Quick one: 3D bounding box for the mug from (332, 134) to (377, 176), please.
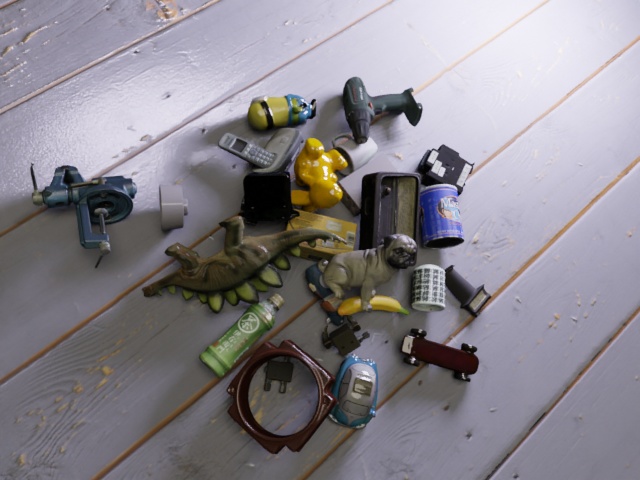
[{"bbox_3d":[0.088,-0.233,1.403,0.107,0.080,0.110,-29,67,-29],"label":"mug"}]

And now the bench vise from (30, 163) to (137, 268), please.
[{"bbox_3d":[-0.515,-0.066,1.190,0.223,0.128,0.241,-1,52,-31],"label":"bench vise"}]

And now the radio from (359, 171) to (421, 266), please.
[{"bbox_3d":[0.169,-0.052,1.311,0.131,0.073,0.229,3,88,-25],"label":"radio"}]

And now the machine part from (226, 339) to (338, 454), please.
[{"bbox_3d":[-0.080,0.329,1.139,0.201,0.087,0.201,37,84,16],"label":"machine part"}]

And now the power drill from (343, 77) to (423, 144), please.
[{"bbox_3d":[0.163,-0.340,1.430,0.207,0.085,0.232,-8,55,-12],"label":"power drill"}]

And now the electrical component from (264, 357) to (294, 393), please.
[{"bbox_3d":[-0.094,0.296,1.215,0.063,0.021,0.094,12,71,-7],"label":"electrical component"}]

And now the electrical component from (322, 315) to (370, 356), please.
[{"bbox_3d":[0.055,0.221,1.248,0.102,0.045,0.078,-36,119,1],"label":"electrical component"}]

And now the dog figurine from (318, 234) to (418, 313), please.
[{"bbox_3d":[0.105,0.041,1.206,0.172,0.190,0.121,24,26,-10],"label":"dog figurine"}]

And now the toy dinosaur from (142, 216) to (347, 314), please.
[{"bbox_3d":[-0.179,0.045,1.210,0.472,0.105,0.198,-23,100,2],"label":"toy dinosaur"}]

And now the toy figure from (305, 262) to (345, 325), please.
[{"bbox_3d":[0.017,0.130,1.274,0.064,0.058,0.154,-28,80,-8],"label":"toy figure"}]

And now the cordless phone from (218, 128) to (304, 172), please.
[{"bbox_3d":[-0.149,-0.240,1.352,0.184,0.088,0.146,27,69,3],"label":"cordless phone"}]

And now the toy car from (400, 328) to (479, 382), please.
[{"bbox_3d":[0.284,0.273,1.281,0.202,0.053,0.089,17,80,-9],"label":"toy car"}]

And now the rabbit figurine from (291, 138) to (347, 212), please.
[{"bbox_3d":[-0.009,-0.138,1.299,0.162,0.121,0.173,-41,48,18],"label":"rabbit figurine"}]

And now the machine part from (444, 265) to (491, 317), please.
[{"bbox_3d":[0.363,0.122,1.356,0.139,0.039,0.084,41,78,2],"label":"machine part"}]

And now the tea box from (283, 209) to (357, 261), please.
[{"bbox_3d":[-0.003,-0.004,1.305,0.170,0.068,0.098,14,64,-5],"label":"tea box"}]

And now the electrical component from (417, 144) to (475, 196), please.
[{"bbox_3d":[0.333,-0.187,1.441,0.134,0.058,0.115,31,67,0],"label":"electrical component"}]

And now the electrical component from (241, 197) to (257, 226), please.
[{"bbox_3d":[-0.155,-0.086,1.316,0.075,0.047,0.119,13,70,-6],"label":"electrical component"}]

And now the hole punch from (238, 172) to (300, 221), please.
[{"bbox_3d":[-0.121,-0.106,1.262,0.142,0.092,0.115,-2,108,-4],"label":"hole punch"}]

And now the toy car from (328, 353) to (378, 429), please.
[{"bbox_3d":[0.085,0.335,1.195,0.109,0.103,0.161,20,71,-5],"label":"toy car"}]

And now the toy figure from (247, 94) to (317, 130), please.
[{"bbox_3d":[-0.098,-0.330,1.389,0.180,0.082,0.089,-3,59,-19],"label":"toy figure"}]
